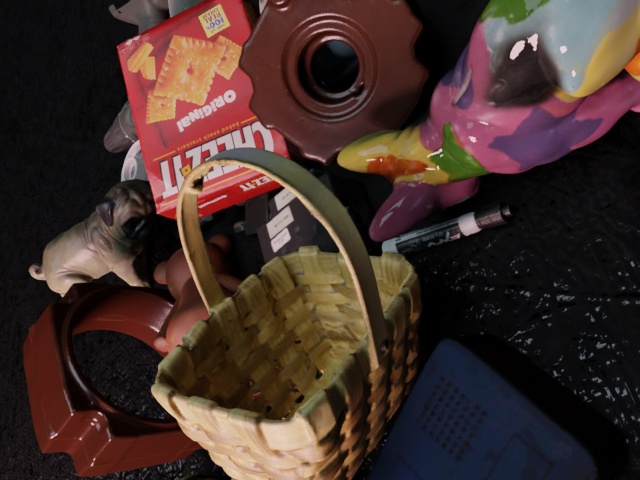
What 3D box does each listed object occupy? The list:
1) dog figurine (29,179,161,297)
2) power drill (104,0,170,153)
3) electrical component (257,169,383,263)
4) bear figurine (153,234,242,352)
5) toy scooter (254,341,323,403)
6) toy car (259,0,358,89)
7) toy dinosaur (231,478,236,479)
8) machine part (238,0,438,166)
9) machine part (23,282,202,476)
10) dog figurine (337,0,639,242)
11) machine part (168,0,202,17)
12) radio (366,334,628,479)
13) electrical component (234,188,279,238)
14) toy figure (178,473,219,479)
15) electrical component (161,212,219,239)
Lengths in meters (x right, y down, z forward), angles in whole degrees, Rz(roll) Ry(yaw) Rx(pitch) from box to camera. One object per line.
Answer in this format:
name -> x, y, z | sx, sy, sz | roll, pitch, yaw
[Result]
dog figurine -> -0.303, -0.005, 0.719 | 0.121, 0.172, 0.190 | 57, 149, 23
power drill -> -0.267, -0.250, 0.806 | 0.232, 0.086, 0.207 | -7, 81, 41
electrical component -> -0.001, -0.002, 0.533 | 0.115, 0.058, 0.134 | -33, 62, 33
bear figurine -> -0.126, 0.082, 0.616 | 0.131, 0.120, 0.196 | 66, 172, -23
toy scooter -> -0.044, 0.187, 0.507 | 0.135, 0.075, 0.184 | -8, 70, 8
toy car -> -0.009, -0.242, 0.547 | 0.109, 0.103, 0.161 | -24, 68, 42
toy dinosaur -> -0.035, 0.347, 0.356 | 0.192, 0.131, 0.405 | -54, 31, 26
machine part -> 0.014, -0.155, 0.484 | 0.180, 0.056, 0.179 | 7, 115, 14
machine part -> -0.213, 0.147, 0.611 | 0.087, 0.201, 0.202 | -46, 54, 26
dog figurine -> 0.105, -0.088, 0.370 | 0.219, 0.191, 0.108 | -31, 68, 19
machine part -> -0.161, -0.288, 0.722 | 0.079, 0.079, 0.243 | -31, 63, 37
radio -> 0.104, 0.195, 0.389 | 0.131, 0.073, 0.229 | 35, 109, 41
electrical component -> -0.067, -0.037, 0.627 | 0.094, 0.021, 0.063 | -12, 75, 43
toy figure -> -0.105, 0.295, 0.569 | 0.180, 0.082, 0.089 | -30, 44, 45
electrical component -> -0.177, -0.048, 0.723 | 0.102, 0.045, 0.078 | -28, 93, 41
